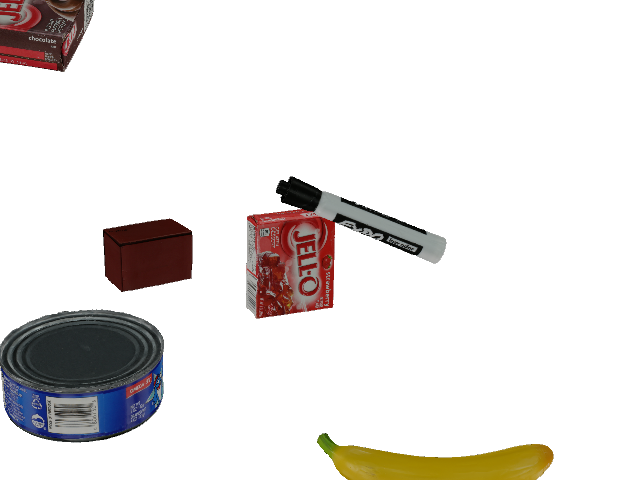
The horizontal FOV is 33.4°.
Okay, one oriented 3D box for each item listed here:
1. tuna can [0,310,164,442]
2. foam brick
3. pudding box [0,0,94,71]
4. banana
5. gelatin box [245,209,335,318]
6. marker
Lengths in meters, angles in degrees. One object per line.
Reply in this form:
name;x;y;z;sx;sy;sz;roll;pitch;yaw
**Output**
tuna can;-0.126;0.071;0.568;0.086;0.034;0.086;2;23;-1
foam brick;-0.175;0.013;1.079;0.078;0.051;0.053;-11;22;-28
pudding box;-0.240;-0.185;0.876;0.090;0.039;0.113;9;35;-2
banana;0.097;0.183;0.860;0.197;0.037;0.069;6;38;-4
gelatin box;-0.025;0.019;0.919;0.073;0.089;0.030;-7;22;-23
marker;0.027;-0.014;0.715;0.121;0.020;0.020;22;-5;-12
